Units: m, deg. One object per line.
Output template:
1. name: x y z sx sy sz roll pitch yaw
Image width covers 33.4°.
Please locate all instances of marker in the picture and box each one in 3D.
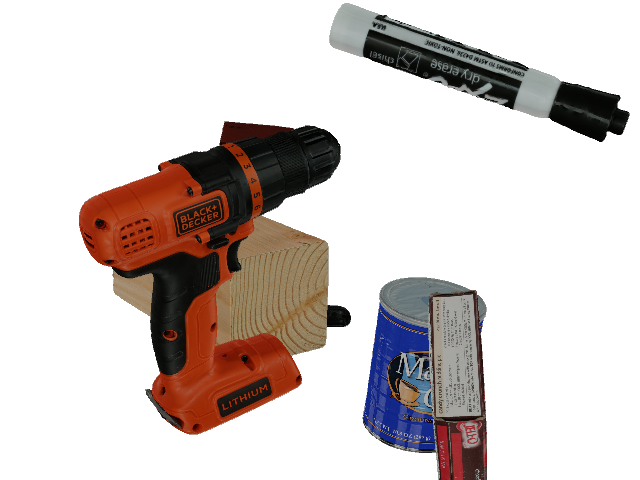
1. marker: 0.062 -0.066 0.420 0.121 0.020 0.020 22 5 13

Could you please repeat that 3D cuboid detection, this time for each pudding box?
1. pudding box: 0.098 0.106 0.757 0.039 0.113 0.090 -4 -43 5

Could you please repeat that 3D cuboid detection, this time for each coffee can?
1. coffee can: 0.100 0.120 1.043 0.103 0.140 0.103 6 22 -2

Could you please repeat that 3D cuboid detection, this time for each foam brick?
1. foam brick: -0.067 -0.089 1.122 0.078 0.051 0.053 5 31 -2

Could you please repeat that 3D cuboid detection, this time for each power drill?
1. power drill: -0.061 0.025 0.720 0.184 0.188 0.057 -21 32 -25

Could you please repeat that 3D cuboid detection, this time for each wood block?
1. wood block: -0.090 0.026 0.892 0.090 0.090 0.206 -11 20 -34

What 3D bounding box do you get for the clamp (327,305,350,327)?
1. clamp: -0.092 0.094 1.256 0.210 0.036 0.164 13 23 27
